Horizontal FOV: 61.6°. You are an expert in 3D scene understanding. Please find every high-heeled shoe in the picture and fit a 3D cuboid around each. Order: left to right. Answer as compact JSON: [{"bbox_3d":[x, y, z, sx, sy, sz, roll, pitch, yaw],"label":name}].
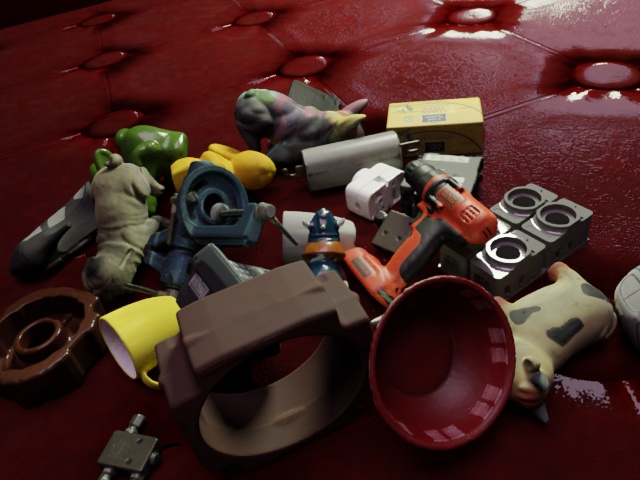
[{"bbox_3d":[-0.440,-0.022,0.951,0.145,0.086,0.249,-36,14,19],"label":"high-heeled shoe"}]

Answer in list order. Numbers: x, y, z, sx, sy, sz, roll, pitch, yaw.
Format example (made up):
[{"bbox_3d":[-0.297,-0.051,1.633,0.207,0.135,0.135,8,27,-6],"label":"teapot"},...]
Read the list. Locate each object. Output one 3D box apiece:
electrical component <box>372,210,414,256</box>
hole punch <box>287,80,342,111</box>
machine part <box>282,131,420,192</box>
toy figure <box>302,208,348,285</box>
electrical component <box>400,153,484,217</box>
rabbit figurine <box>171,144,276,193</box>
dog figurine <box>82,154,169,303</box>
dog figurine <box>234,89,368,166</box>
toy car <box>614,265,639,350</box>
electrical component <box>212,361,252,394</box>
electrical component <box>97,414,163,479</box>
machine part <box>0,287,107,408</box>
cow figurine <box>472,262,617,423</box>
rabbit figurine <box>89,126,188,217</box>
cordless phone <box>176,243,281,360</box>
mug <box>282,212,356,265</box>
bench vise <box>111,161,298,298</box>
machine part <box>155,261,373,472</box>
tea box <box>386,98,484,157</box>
[{"bbox_3d":[0.124,-0.008,0.797,0.102,0.045,0.078,17,76,34],"label":"electrical component"},{"bbox_3d":[-0.024,-0.249,1.100,0.116,0.092,0.142,21,38,-9],"label":"hole punch"},{"bbox_3d":[0.055,-0.136,0.939,0.243,0.079,0.079,-13,39,0],"label":"machine part"},{"bbox_3d":[0.003,0.035,0.715,0.064,0.058,0.154,10,70,-23],"label":"toy figure"},{"bbox_3d":[0.191,-0.080,0.854,0.115,0.058,0.134,8,43,26],"label":"electrical component"},{"bbox_3d":[-0.162,-0.104,0.933,0.173,0.121,0.162,-19,24,-4],"label":"rabbit figurine"},{"bbox_3d":[-0.316,-0.019,0.821,0.121,0.172,0.191,-16,31,12],"label":"dog figurine"},{"bbox_3d":[-0.023,-0.217,0.977,0.219,0.191,0.108,-20,30,20],"label":"dog figurine"},{"bbox_3d":[0.383,0.074,0.592,0.103,0.109,0.162,-22,28,15],"label":"toy car"},{"bbox_3d":[-0.133,0.138,0.663,0.075,0.047,0.119,-7,36,-24],"label":"electrical component"},{"bbox_3d":[-0.208,0.238,0.596,0.063,0.021,0.094,2,40,16],"label":"electrical component"},{"bbox_3d":[-0.376,0.139,0.730,0.179,0.055,0.179,-7,38,6],"label":"machine part"},{"bbox_3d":[0.243,0.114,0.594,0.195,0.085,0.127,-25,35,-17],"label":"cow figurine"},{"bbox_3d":[-0.324,-0.118,0.959,0.159,0.121,0.170,19,61,-23],"label":"rabbit figurine"},{"bbox_3d":[-0.069,0.083,0.672,0.147,0.184,0.088,44,108,36],"label":"cordless phone"},{"bbox_3d":[-0.002,-0.002,0.801,0.107,0.080,0.109,2,11,0],"label":"mug"},{"bbox_3d":[-0.155,-0.012,0.751,0.241,0.128,0.223,-1,61,43],"label":"bench vise"},{"bbox_3d":[-0.049,0.130,0.545,0.201,0.200,0.087,-21,43,-12],"label":"machine part"},{"bbox_3d":[0.211,-0.207,0.992,0.170,0.068,0.098,-1,40,10],"label":"tea box"}]
